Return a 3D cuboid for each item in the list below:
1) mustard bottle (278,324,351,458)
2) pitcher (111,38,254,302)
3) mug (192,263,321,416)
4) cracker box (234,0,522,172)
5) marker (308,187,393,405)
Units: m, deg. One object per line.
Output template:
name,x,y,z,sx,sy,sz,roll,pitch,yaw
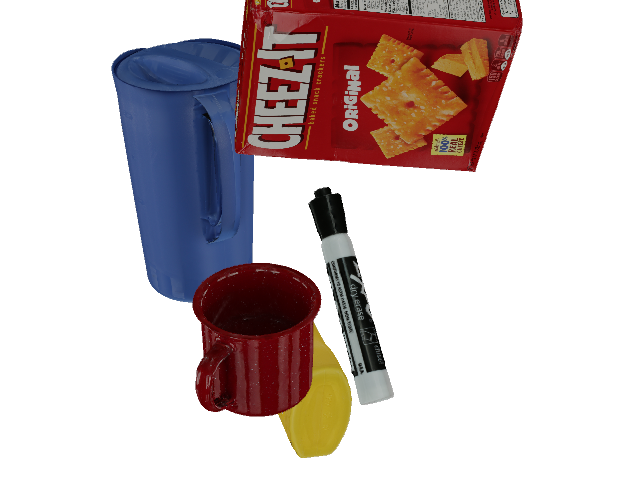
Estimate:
mustard bottle,-0.027,0.111,1.003,0.058,0.096,0.192,-5,27,-17
pitcher,-0.120,-0.060,1.028,0.145,0.243,0.149,8,32,15
mug,-0.052,0.081,0.782,0.093,0.081,0.117,17,37,23
cracker box,0.041,-0.138,0.876,0.213,0.072,0.164,3,-39,-7
marker,0.016,0.029,0.583,0.020,0.121,0.020,-14,-12,-3
